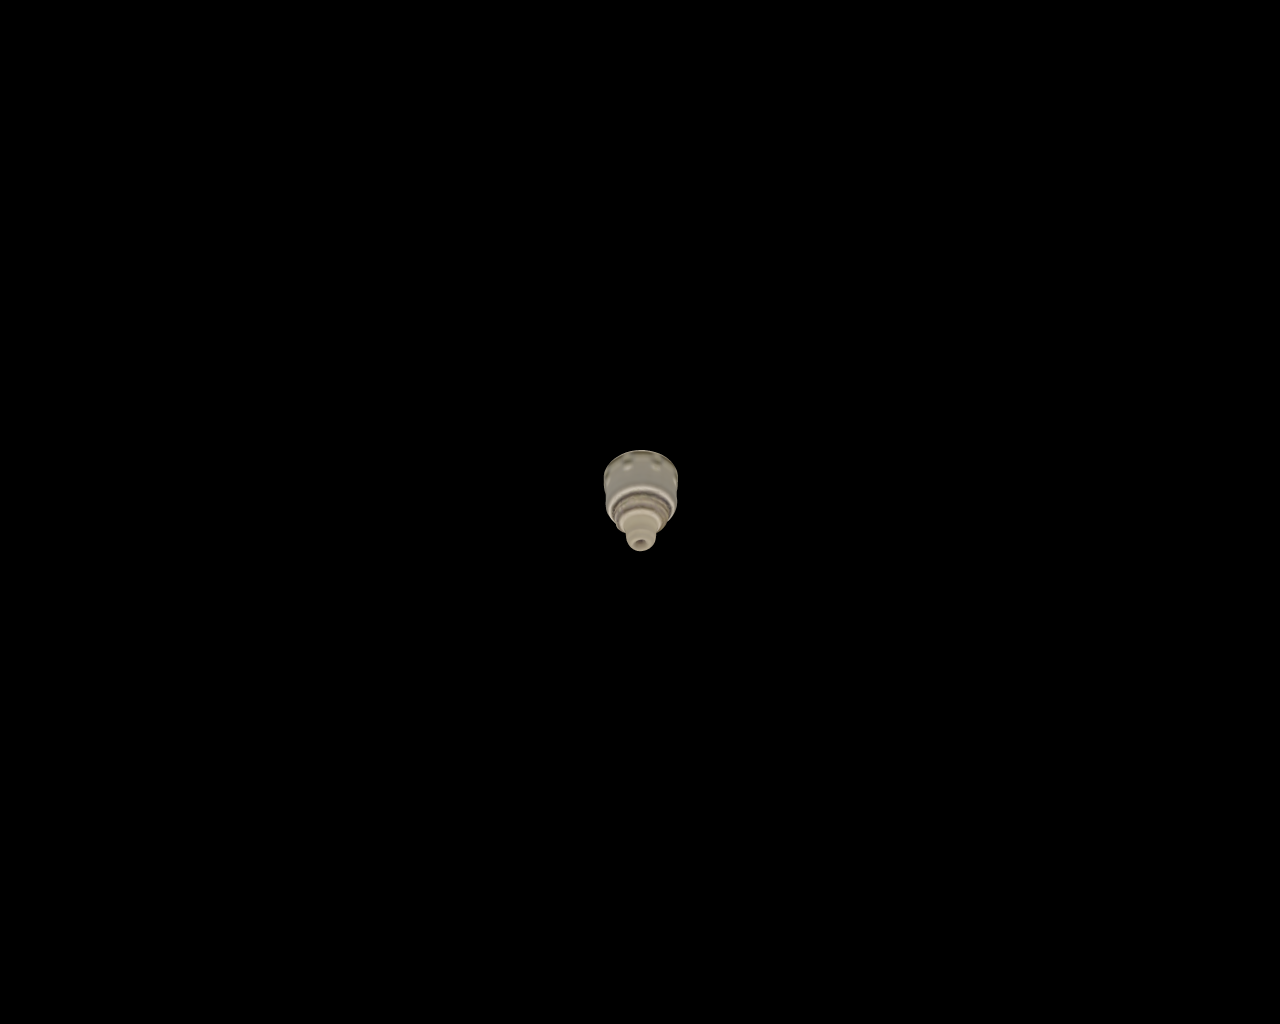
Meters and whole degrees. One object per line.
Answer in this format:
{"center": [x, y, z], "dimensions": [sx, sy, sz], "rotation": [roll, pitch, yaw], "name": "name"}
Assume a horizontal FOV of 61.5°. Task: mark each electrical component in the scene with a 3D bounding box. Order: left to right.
{"center": [0.001, -0.003, 0.650], "dimensions": [0.048, 0.062, 0.048], "rotation": [0, -43, 0], "name": "electrical component"}
